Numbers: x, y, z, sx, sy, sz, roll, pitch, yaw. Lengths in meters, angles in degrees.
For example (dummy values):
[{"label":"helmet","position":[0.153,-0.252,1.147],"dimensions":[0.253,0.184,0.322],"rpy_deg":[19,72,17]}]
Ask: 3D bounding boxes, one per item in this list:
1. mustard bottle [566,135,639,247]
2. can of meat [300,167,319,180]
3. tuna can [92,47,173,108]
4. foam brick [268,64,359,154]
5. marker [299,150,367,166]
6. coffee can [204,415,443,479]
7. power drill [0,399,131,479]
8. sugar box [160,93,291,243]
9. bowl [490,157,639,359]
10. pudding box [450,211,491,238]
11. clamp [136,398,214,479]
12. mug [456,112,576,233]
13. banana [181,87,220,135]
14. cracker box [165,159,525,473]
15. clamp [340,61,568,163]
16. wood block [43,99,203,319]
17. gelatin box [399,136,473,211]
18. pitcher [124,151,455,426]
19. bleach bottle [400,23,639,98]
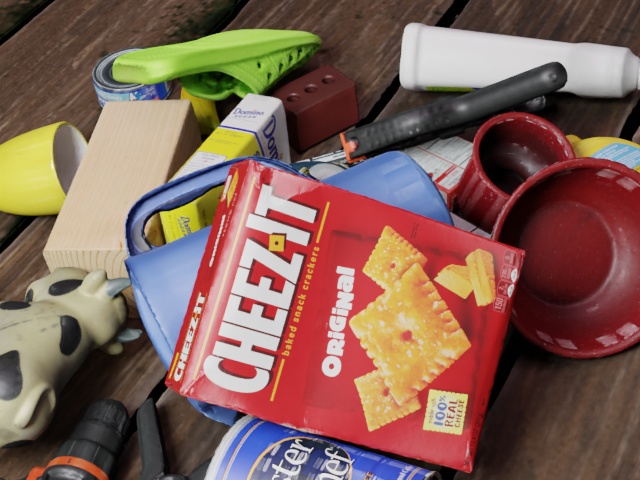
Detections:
[{"label":"mustard bottle","position":[0.271,-0.042,0.954],"dimensions":[0.096,0.058,0.192],"rpy_deg":[-34,49,-16]},{"label":"can of meat","position":[-0.006,0.001,0.934],"dimensions":[0.084,0.057,0.102],"rpy_deg":[32,69,11]},{"label":"tuna can","position":[-0.209,-0.179,1.190],"dimensions":[0.086,0.034,0.086],"rpy_deg":[-5,44,4]},{"label":"foam brick","position":[-0.006,-0.136,1.101],"dimensions":[0.078,0.051,0.053],"rpy_deg":[-30,47,-20]},{"label":"marker","position":[0.034,-0.084,1.065],"dimensions":[0.121,0.020,0.020],"rpy_deg":[-16,44,-6]},{"label":"coffee can","position":[0.001,0.188,0.729],"dimensions":[0.140,0.103,0.102],"rpy_deg":[13,48,21]},{"label":"power drill","position":[-0.250,0.185,0.805],"dimensions":[0.188,0.057,0.184],"rpy_deg":[3,39,14]},{"label":"sugar box","position":[-0.082,-0.052,0.985],"dimensions":[0.048,0.093,0.176],"rpy_deg":[14,43,23]},{"label":"bowl","position":[0.209,0.013,0.872],"dimensions":[0.162,0.162,0.055],"rpy_deg":[-15,5,-6]},{"label":"pudding box","position":[0.109,0.032,0.918],"dimensions":[0.090,0.039,0.113],"rpy_deg":[33,58,32]},{"label":"clamp","position":[-0.116,0.186,0.798],"dimensions":[0.120,0.039,0.171],"rpy_deg":[7,41,29]},{"label":"mug","position":[0.178,-0.045,0.946],"dimensions":[0.093,0.081,0.117],"rpy_deg":[-40,76,-24]},{"label":"banana","position":[-0.112,-0.174,1.172],"dimensions":[0.069,0.037,0.197],"rpy_deg":[19,48,-8]},{"label":"cracker box","position":[0.021,0.054,0.739],"dimensions":[0.213,0.072,0.164],"rpy_deg":[18,84,-15]},{"label":"clamp","position":[0.123,-0.115,0.974],"dimensions":[0.210,0.164,0.036],"rpy_deg":[-16,87,-2]},{"label":"wood block","position":[-0.174,-0.033,0.995],"dimensions":[0.091,0.090,0.206],"rpy_deg":[0,45,9]},{"label":"gelatin box","position":[0.114,-0.070,1.030],"dimensions":[0.089,0.030,0.073],"rpy_deg":[30,54,33]},{"label":"pitcher","position":[-0.025,0.016,0.829],"dimensions":[0.242,0.149,0.145],"rpy_deg":[-27,40,-13]},{"label":"bleach bottle","position":[0.213,-0.176,1.080],"dimensions":[0.251,0.068,0.102],"rpy_deg":[6,7,14]}]
